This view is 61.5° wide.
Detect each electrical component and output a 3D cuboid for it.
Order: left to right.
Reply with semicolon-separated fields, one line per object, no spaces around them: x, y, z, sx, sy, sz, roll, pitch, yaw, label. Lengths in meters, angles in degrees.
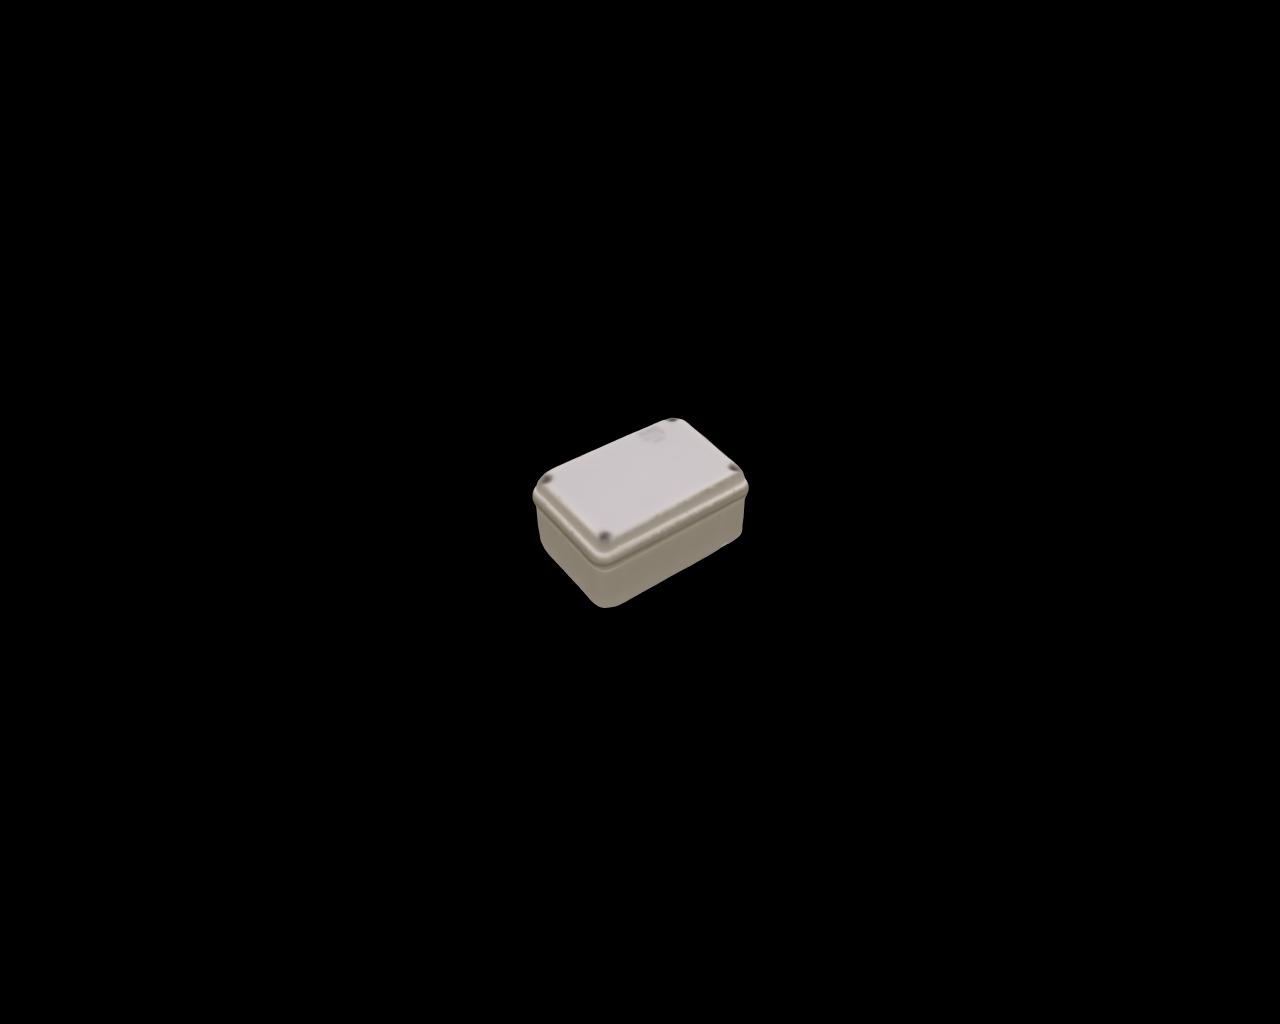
0.001;-0.003;0.650;0.113;0.057;0.078;-27;50;-25;electrical component
